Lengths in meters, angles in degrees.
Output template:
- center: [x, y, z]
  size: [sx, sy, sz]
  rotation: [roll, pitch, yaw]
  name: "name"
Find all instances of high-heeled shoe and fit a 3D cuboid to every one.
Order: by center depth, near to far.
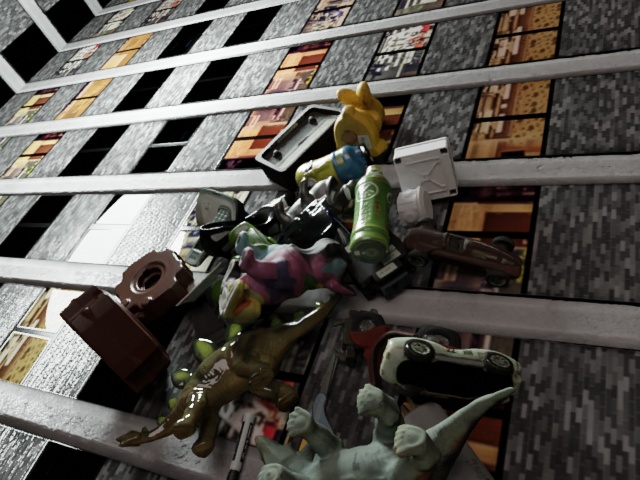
- center: [-0.156, -0.053, 1.160]
  size: [0.086, 0.145, 0.249]
  rotation: [19, 63, 37]
  name: "high-heeled shoe"

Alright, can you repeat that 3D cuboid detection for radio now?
- center: [-0.040, -0.232, 1.319]
  size: [0.131, 0.073, 0.229]
  rotation: [28, 66, 41]
  name: "radio"

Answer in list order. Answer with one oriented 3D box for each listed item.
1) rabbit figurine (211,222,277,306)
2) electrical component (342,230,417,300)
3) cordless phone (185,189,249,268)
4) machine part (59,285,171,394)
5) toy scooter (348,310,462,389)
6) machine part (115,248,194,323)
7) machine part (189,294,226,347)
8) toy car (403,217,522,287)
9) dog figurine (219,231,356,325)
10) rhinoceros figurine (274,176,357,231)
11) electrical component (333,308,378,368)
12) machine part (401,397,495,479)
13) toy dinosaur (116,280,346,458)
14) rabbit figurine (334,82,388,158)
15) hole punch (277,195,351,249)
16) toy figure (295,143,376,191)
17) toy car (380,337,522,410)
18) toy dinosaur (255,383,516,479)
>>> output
- center: [-0.139, 0.080, 1.076]
  size: [0.170, 0.121, 0.159]
  rotation: [-49, 51, 5]
  name: "rabbit figurine"
- center: [0.108, 0.045, 0.996]
  size: [0.115, 0.058, 0.134]
  rotation: [-33, 43, -2]
  name: "electrical component"
- center: [-0.261, -0.022, 1.234]
  size: [0.147, 0.088, 0.184]
  rotation: [20, 65, 38]
  name: "cordless phone"
- center: [-0.369, 0.185, 0.986]
  size: [0.201, 0.201, 0.087]
  rotation: [44, 66, -1]
  name: "machine part"
- center: [0.126, 0.191, 0.836]
  size: [0.184, 0.075, 0.135]
  rotation: [9, 76, 18]
  name: "toy scooter"
- center: [-0.371, 0.096, 1.197]
  size: [0.179, 0.056, 0.179]
  rotation: [-15, 44, 14]
  name: "machine part"
- center: [-0.226, 0.172, 1.065]
  size: [0.084, 0.039, 0.139]
  rotation: [-34, 45, 1]
  name: "machine part"
- center: [0.245, 0.017, 0.925]
  size: [0.202, 0.053, 0.089]
  rotation: [15, 53, 14]
  name: "toy car"
- center: [-0.051, 0.077, 0.946]
  size: [0.109, 0.219, 0.191]
  rotation: [-127, 55, -68]
  name: "dog figurine"
- center: [-0.005, -0.072, 1.133]
  size: [0.190, 0.073, 0.112]
  rotation: [-32, 69, 9]
  name: "rhinoceros figurine"
- center: [0.063, 0.165, 0.920]
  size: [0.078, 0.045, 0.102]
  rotation: [5, 49, -6]
  name: "electrical component"
- center: [0.175, 0.302, 0.706]
  size: [0.079, 0.079, 0.243]
  rotation: [-32, 42, -3]
  name: "machine part"
- center: [-0.125, 0.210, 0.921]
  size: [0.471, 0.104, 0.199]
  rotation: [-27, 33, -15]
  name: "toy dinosaur"
- center: [0.095, -0.286, 1.264]
  size: [0.122, 0.162, 0.173]
  rotation: [-9, 28, 37]
  name: "rabbit figurine"
- center: [-0.002, -0.003, 1.061]
  size: [0.142, 0.092, 0.116]
  rotation: [-47, 38, 12]
  name: "hole punch"
- center: [0.032, -0.158, 1.210]
  size: [0.180, 0.082, 0.089]
  rotation: [-27, 26, 12]
  name: "toy figure"
- center: [0.186, 0.187, 0.761]
  size: [0.202, 0.073, 0.056]
  rotation: [10, 20, -4]
  name: "toy car"
- center: [0.068, 0.287, 0.674]
  size: [0.405, 0.192, 0.131]
  rotation: [-18, 39, 26]
  name: "toy dinosaur"
